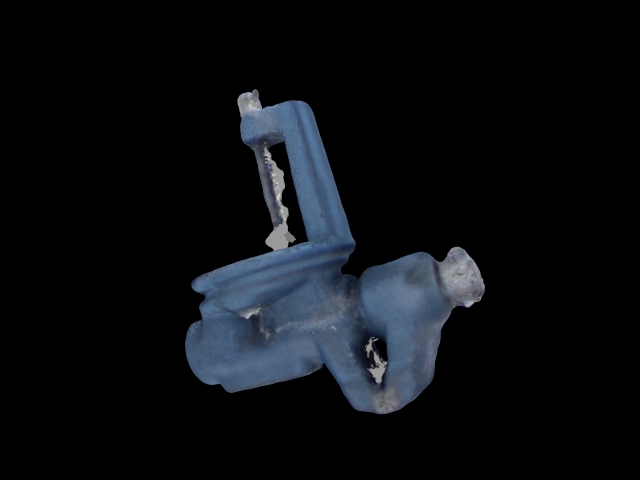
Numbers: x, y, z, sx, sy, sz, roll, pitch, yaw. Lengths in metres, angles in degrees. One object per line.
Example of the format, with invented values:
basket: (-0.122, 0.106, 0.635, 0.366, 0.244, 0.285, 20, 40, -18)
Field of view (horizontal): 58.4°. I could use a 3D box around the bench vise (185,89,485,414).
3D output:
bench vise: (0.005, 0.001, 0.412, 0.207, 0.220, 0.121, 0, 0, 3)
